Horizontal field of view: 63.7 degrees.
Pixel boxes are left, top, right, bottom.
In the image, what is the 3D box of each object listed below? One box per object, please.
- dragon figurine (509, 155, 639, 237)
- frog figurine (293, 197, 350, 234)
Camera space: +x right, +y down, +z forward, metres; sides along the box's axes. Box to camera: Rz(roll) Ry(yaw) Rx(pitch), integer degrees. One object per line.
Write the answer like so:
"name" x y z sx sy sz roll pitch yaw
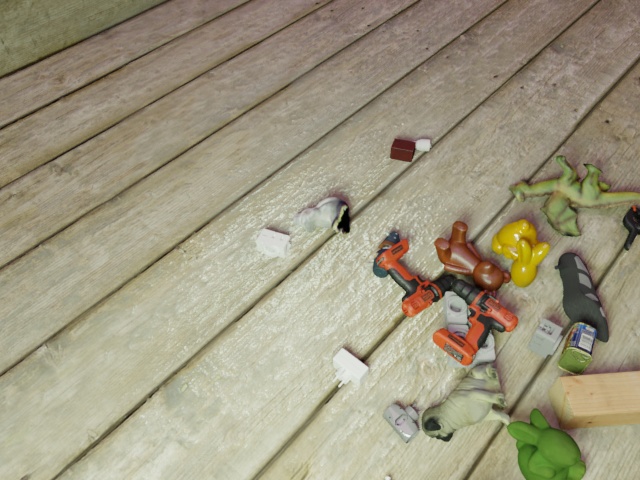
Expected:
"dragon figurine" 0.781 -0.108 1.556 0.413 0.120 0.245 27 73 26
"frog figurine" 0.005 -0.078 1.549 0.160 0.121 0.139 15 19 26
